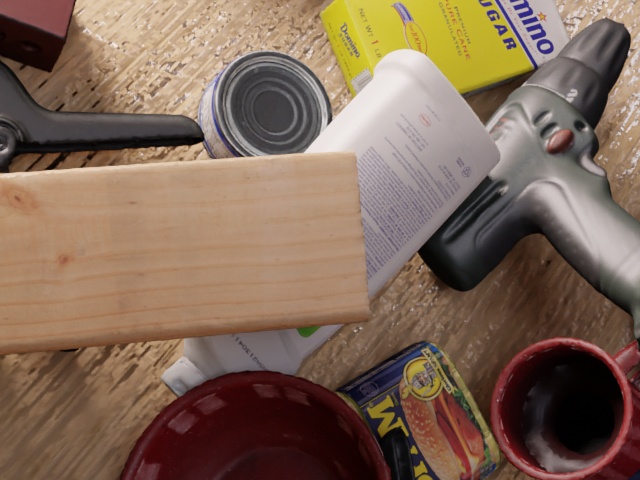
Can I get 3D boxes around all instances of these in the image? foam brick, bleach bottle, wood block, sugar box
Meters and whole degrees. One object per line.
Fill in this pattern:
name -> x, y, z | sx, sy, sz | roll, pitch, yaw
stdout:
foam brick -> -0.188, -0.145, 0.639 | 0.078, 0.053, 0.051 | 18, 71, -19
bleach bottle -> -0.004, 0.001, 0.662 | 0.250, 0.068, 0.102 | -45, 105, -12
wood block -> -0.085, 0.008, 0.570 | 0.206, 0.091, 0.090 | -5, 89, -10
sugar box -> 0.096, -0.148, 0.771 | 0.176, 0.048, 0.093 | -22, 89, -25

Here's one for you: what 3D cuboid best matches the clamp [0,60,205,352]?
clamp -> -0.189, -0.042, 0.622 | 0.209, 0.036, 0.164 | 26, 71, -16

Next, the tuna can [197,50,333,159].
tuna can -> -0.035, -0.081, 0.702 | 0.086, 0.034, 0.086 | 6, 74, -24

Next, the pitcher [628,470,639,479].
pitcher -> 0.293, 0.191, 0.666 | 0.149, 0.243, 0.145 | 38, 61, -18

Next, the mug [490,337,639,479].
mug -> 0.179, 0.110, 0.703 | 0.117, 0.093, 0.081 | -47, 144, 8

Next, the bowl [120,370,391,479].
bowl -> -0.033, 0.159, 0.608 | 0.162, 0.055, 0.162 | -4, 70, 12

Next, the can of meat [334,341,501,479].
can of meat -> 0.056, 0.125, 0.681 | 0.083, 0.058, 0.102 | -27, 89, -30

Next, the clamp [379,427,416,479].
clamp -> 0.055, 0.194, 0.599 | 0.039, 0.120, 0.171 | 30, 89, -51
